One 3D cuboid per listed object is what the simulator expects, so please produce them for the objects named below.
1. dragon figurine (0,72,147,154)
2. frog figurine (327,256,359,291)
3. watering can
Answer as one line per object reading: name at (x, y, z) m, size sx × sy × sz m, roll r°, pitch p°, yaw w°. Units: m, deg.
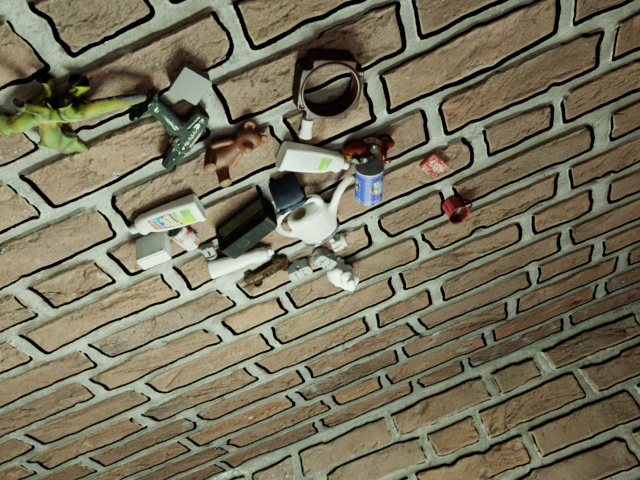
dragon figurine at (-0.703, -0.335, 1.446) m, size 0.410 × 0.125 × 0.237 m, roll 1°, pitch 149°, yaw -18°
frog figurine at (0.099, 0.162, 2.132) m, size 0.122 × 0.163 × 0.134 m, roll -23°, pitch 135°, yaw 4°
watering can at (0.006, -0.095, 1.894) m, size 0.346 × 0.106 × 0.220 m, roll -29°, pitch 136°, yaw 9°
